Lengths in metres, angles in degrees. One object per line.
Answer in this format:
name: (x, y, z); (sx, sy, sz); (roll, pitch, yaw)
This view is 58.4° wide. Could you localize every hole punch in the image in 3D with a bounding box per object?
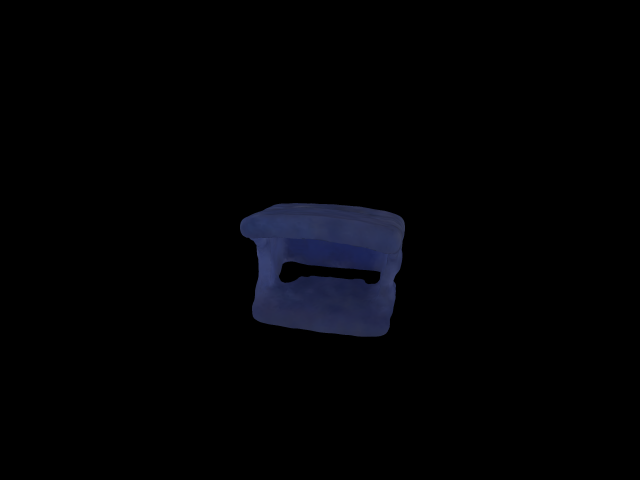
hole punch: (0.004, 0.001, 0.400); (0.108, 0.091, 0.101); (6, 36, 8)
